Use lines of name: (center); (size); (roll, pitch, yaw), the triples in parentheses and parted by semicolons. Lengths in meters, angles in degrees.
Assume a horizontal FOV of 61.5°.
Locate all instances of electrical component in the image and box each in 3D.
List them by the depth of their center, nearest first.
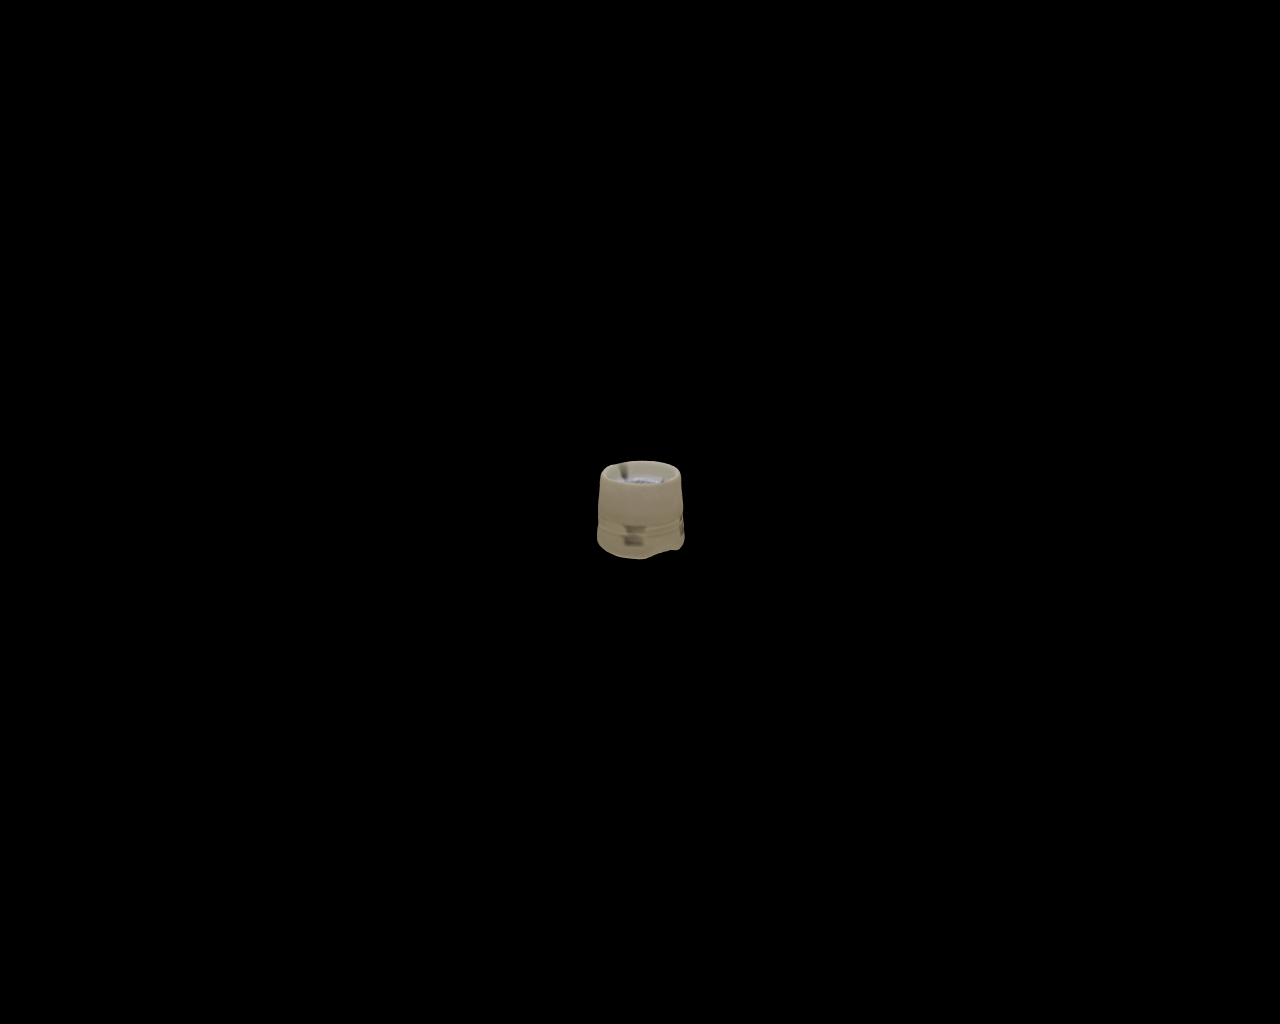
electrical component: (0.001, -0.003, 0.650); (0.055, 0.047, 0.055); (0, 21, 0)
